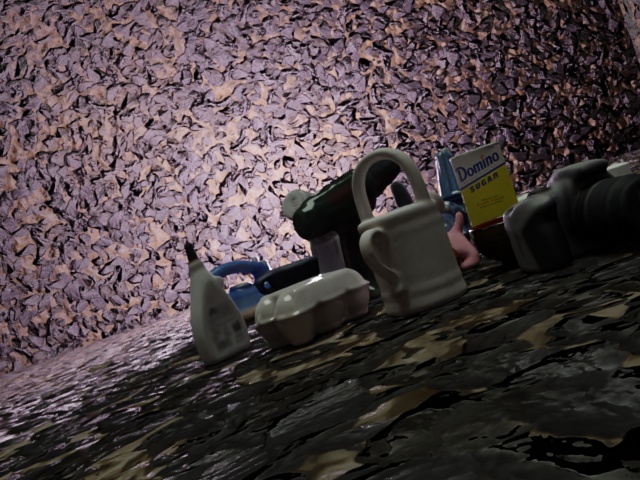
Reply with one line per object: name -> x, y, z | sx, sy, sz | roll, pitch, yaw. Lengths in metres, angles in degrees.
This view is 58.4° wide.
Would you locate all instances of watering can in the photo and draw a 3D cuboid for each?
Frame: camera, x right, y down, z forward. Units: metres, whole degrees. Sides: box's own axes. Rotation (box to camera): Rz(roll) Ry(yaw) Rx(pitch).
watering can -> 0.099, -0.016, 0.693 | 0.100, 0.194, 0.173 | -19, 0, 18

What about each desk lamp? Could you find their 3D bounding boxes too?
desk lamp -> 0.010, 0.004, 1.070 | 0.117, 0.213, 0.204 | -19, 0, 24

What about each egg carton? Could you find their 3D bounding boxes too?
egg carton -> -0.009, 0.088, 0.755 | 0.151, 0.069, 0.107 | -20, 0, -39

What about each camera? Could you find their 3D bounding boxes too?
camera -> 0.291, -0.034, 0.619 | 0.143, 0.101, 0.136 | -19, 0, -10

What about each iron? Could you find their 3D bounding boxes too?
iron -> -0.170, 0.105, 1.268 | 0.259, 0.141, 0.118 | -20, 0, -41

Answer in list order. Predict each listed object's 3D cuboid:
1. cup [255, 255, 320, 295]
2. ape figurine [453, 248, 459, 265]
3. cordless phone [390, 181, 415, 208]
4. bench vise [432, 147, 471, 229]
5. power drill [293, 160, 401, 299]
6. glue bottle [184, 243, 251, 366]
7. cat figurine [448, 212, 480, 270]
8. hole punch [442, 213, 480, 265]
cup -> -0.043, 0.086, 0.933 | 0.118, 0.095, 0.091 | -20, 0, -36
ape figurine -> 0.149, 0.020, 0.812 | 0.076, 0.092, 0.077 | -20, 0, -34
cordless phone -> 0.206, -0.051, 1.395 | 0.094, 0.185, 0.147 | -20, 0, -20
bench vise -> 0.307, -0.105, 1.288 | 0.121, 0.220, 0.208 | -19, 0, 15
power drill -> 0.072, -0.015, 0.931 | 0.230, 0.208, 0.075 | -20, 1, -34
glue bottle -> -0.158, 0.085, 0.813 | 0.037, 0.173, 0.078 | -19, 1, 43
cat figurine -> 0.167, 0.000, 0.876 | 0.127, 0.118, 0.067 | -19, 0, 8
hole punch -> 0.199, 0.002, 0.969 | 0.108, 0.091, 0.101 | -19, 0, -5
